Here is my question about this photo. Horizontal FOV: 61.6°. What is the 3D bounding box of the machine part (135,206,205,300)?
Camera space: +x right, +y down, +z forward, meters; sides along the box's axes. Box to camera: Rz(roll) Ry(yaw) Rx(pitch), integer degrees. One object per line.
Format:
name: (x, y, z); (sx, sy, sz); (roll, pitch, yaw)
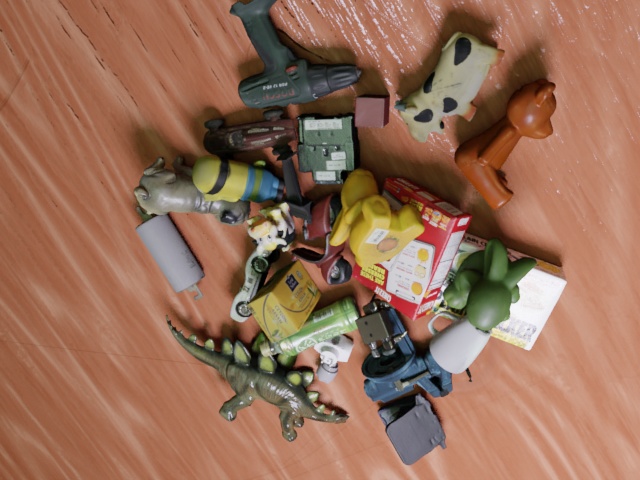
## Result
machine part: (-0.327, 0.027, 1.177); (0.079, 0.079, 0.243); (-26, 99, 23)

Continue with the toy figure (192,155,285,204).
toy figure: (-0.155, -0.118, 1.038); (0.180, 0.082, 0.089); (11, 150, -17)

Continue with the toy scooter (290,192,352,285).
toy scooter: (-0.002, -0.003, 1.070); (0.135, 0.075, 0.183); (4, 98, 35)

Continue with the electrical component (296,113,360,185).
electrical component: (0.016, -0.172, 1.017); (0.115, 0.058, 0.134); (4, 111, 17)

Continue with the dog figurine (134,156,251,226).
dog figurine: (-0.249, -0.079, 1.070); (0.191, 0.172, 0.121); (25, 125, 14)

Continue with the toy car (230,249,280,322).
toy car: (-0.139, 0.085, 1.145); (0.056, 0.073, 0.201); (24, 114, 6)

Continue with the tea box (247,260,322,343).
tea box: (-0.068, 0.120, 1.085); (0.068, 0.170, 0.098); (-29, 101, 25)

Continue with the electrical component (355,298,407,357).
electrical component: (0.115, 0.163, 1.022); (0.078, 0.045, 0.102); (-33, 79, 37)

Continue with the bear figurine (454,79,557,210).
bear figurine: (0.328, -0.166, 0.900); (0.196, 0.120, 0.132); (-40, 99, 19)

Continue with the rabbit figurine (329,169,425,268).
rabbit figurine: (0.088, -0.045, 0.960); (0.122, 0.173, 0.162); (0, 141, -27)

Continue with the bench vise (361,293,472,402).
bench vise: (0.168, 0.222, 1.085); (0.224, 0.129, 0.240); (-24, 105, 19)

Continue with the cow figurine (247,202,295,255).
cow figurine: (-0.093, -0.013, 1.046); (0.068, 0.167, 0.098); (-18, 102, 15)

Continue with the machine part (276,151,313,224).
machine part: (-0.049, -0.101, 1.018); (0.039, 0.084, 0.138); (-22, 118, -20)

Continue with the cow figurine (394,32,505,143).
cow figurine: (0.209, -0.256, 0.917); (0.127, 0.085, 0.194); (25, 117, 0)

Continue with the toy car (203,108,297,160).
toy car: (-0.142, -0.200, 1.045); (0.202, 0.053, 0.089); (-2, 108, 26)

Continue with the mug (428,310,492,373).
mug: (0.260, 0.175, 0.998); (0.110, 0.081, 0.107); (53, 130, 21)

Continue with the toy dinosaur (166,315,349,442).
toy dinosaur: (-0.148, 0.311, 1.219); (0.472, 0.105, 0.198); (21, 106, -2)

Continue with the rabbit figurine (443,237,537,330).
rabbit figurine: (0.291, 0.083, 0.893); (0.121, 0.170, 0.159); (29, 114, 4)

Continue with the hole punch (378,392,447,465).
hole punch: (0.197, 0.402, 1.167); (0.116, 0.092, 0.142); (-29, 97, -8)

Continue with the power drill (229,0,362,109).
power drill: (-0.059, -0.347, 0.971); (0.232, 0.086, 0.207); (-15, 112, 23)
